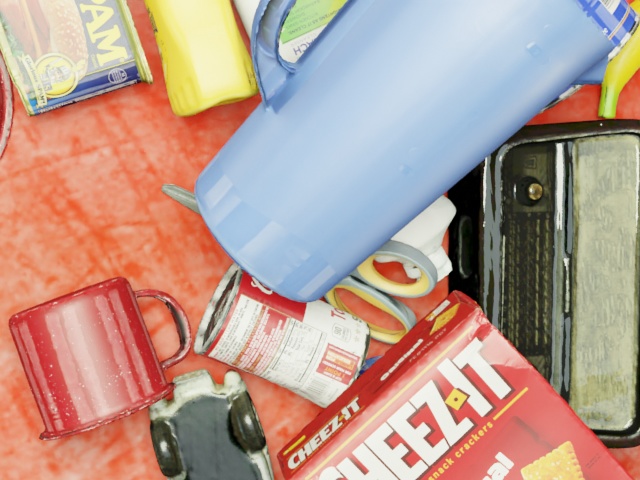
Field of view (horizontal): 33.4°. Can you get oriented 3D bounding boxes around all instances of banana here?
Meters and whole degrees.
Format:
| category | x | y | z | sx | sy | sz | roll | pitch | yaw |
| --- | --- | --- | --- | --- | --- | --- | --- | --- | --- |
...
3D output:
| category | x | y | z | sx | sy | sz | roll | pitch | yaw |
| --- | --- | --- | --- | --- | --- | --- | --- | --- | --- |
| banana | 0.276 | -0.163 | 0.783 | 0.197 | 0.037 | 0.069 | -27 | 117 | -7 |

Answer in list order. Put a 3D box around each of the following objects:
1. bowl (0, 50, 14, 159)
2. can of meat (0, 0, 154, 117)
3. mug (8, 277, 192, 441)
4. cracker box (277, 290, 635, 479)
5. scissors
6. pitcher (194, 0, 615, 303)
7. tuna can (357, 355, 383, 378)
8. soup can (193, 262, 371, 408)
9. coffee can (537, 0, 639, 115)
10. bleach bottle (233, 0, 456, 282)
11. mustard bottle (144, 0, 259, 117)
| category | x | y | z | sx | sy | sz | roll | pitch | yaw |
| --- | --- | --- | --- | --- | --- | --- | --- | --- | --- |
| bowl | -0.277 | -0.088 | 0.668 | 0.162 | 0.055 | 0.162 | -1 | 94 | -11 |
| can of meat | -0.163 | -0.138 | 0.686 | 0.084 | 0.057 | 0.102 | -19 | 97 | -6 |
| mug | -0.139 | 0.070 | 0.693 | 0.117 | 0.093 | 0.081 | -21 | 93 | -23 |
| cracker box | 0.104 | 0.167 | 0.684 | 0.164 | 0.072 | 0.213 | -43 | 99 | -1 |
| scissors | -0.005 | 0.001 | 0.723 | 0.201 | 0.016 | 0.096 | 38 | 131 | -13 |
| pitcher | 0.033 | -0.084 | 0.625 | 0.243 | 0.144 | 0.149 | -44 | 72 | 16 |
| tuna can | 0.050 | 0.126 | 0.759 | 0.086 | 0.034 | 0.086 | -1 | 94 | -11 |
| soup can | -0.025 | 0.066 | 0.723 | 0.102 | 0.068 | 0.068 | 26 | 89 | -12 |
| coffee can | 0.129 | -0.168 | 0.717 | 0.103 | 0.103 | 0.140 | -46 | 101 | -5 |
| bleach bottle | 0.032 | -0.087 | 0.725 | 0.102 | 0.068 | 0.251 | -27 | 101 | -2 |
| mustard bottle | -0.093 | -0.176 | 0.676 | 0.058 | 0.096 | 0.191 | -18 | 98 | -8 |
